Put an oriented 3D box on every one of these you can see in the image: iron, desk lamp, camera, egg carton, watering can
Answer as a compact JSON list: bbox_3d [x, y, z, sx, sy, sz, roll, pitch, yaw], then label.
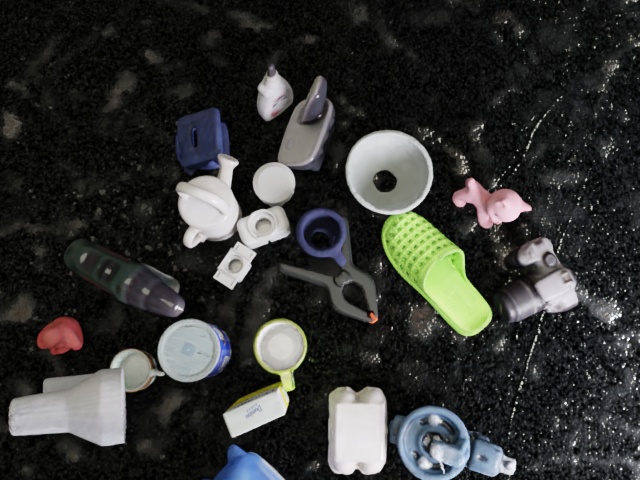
[{"bbox_3d":[-0.088,0.470,0.955,0.258,0.141,0.119,40,81,6],"label":"iron"},{"bbox_3d":[-0.398,0.279,0.950,0.203,0.213,0.118,-6,79,-2],"label":"desk lamp"},{"bbox_3d":[0.388,0.083,1.061,0.137,0.101,0.143,-26,80,-6],"label":"camera"},{"bbox_3d":[0.067,0.338,1.021,0.107,0.069,0.150,0,79,-1],"label":"egg carton"},{"bbox_3d":[-0.201,-0.072,1.032,0.101,0.194,0.173,3,79,0],"label":"watering can"}]

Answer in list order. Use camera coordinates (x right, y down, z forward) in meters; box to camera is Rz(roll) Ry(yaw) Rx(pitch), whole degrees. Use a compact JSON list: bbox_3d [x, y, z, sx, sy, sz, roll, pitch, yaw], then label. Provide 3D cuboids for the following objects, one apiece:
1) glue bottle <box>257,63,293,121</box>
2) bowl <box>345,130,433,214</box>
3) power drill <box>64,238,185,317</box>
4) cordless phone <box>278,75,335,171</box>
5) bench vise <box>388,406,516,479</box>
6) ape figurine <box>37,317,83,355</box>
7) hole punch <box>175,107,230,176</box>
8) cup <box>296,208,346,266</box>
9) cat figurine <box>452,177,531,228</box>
[{"bbox_3d":[-0.089,-0.288,1.087,0.078,0.173,0.037,-44,82,-8],"label":"glue bottle"},{"bbox_3d":[0.130,-0.123,1.109,0.167,0.075,0.167,0,79,-1],"label":"bowl"},{"bbox_3d":[-0.316,0.076,0.994,0.229,0.208,0.076,26,80,4],"label":"power drill"},{"bbox_3d":[-0.025,-0.216,1.068,0.094,0.185,0.148,15,79,2],"label":"cordless phone"},{"bbox_3d":[0.227,0.338,0.947,0.207,0.220,0.121,-2,79,-1],"label":"bench vise"},{"bbox_3d":[-0.471,0.175,1.031,0.078,0.092,0.076,21,79,3],"label":"ape figurine"},{"bbox_3d":[-0.230,-0.191,1.107,0.101,0.091,0.109,-7,79,-2],"label":"hole punch"},{"bbox_3d":[0.010,0.004,1.072,0.092,0.095,0.117,-35,81,-7],"label":"cup"},{"bbox_3d":[0.325,-0.075,1.081,0.127,0.118,0.067,38,81,6],"label":"cat figurine"}]
